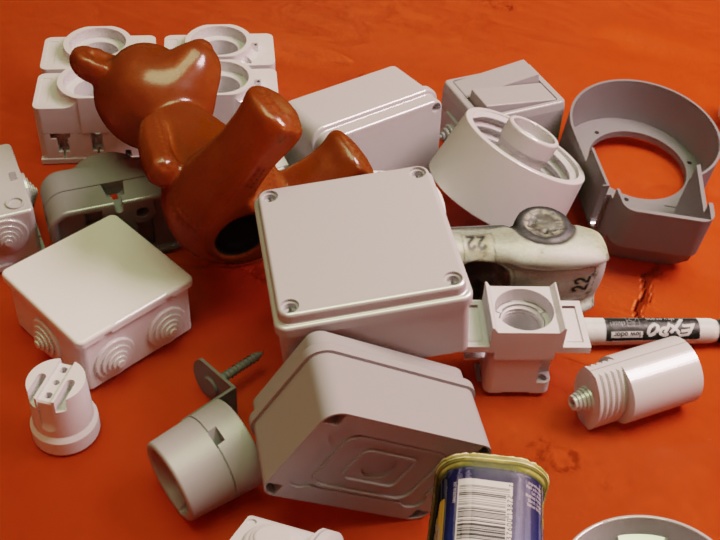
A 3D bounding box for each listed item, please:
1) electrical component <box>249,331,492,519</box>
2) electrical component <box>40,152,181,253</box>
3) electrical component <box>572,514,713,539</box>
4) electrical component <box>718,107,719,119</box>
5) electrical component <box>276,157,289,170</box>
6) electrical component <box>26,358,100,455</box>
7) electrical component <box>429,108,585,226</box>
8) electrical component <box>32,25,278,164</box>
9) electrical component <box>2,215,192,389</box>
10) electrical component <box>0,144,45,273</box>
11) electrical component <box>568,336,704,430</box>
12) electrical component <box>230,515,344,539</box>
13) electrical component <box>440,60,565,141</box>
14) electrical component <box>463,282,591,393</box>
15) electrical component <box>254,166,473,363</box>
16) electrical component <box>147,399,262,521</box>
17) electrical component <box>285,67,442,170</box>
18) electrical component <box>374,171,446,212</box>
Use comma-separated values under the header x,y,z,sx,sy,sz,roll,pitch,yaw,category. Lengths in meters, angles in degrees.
x,y,z,sx,sy,sz,roll,pitch,yaw,category
0.005,0.086,0.591,0.113,0.078,0.057,18,38,-31,electrical component
-0.175,-0.045,0.766,0.095,0.053,0.059,-13,45,-17,electrical component
0.149,0.178,0.556,0.099,0.064,0.099,-5,31,3,electrical component
0.328,-0.125,0.892,0.043,0.043,0.081,-7,44,-11,electrical component
-0.074,-0.070,0.797,0.048,0.066,0.055,-19,67,-24,electrical component
-0.177,0.080,0.637,0.040,0.046,0.040,2,43,-2,electrical component
0.112,-0.077,0.783,0.108,0.060,0.108,23,27,-13,electrical component
-0.161,-0.144,0.871,0.186,0.060,0.105,-3,43,-6,electrical component
-0.168,0.021,0.700,0.100,0.048,0.100,-33,54,-33,electrical component
-0.277,-0.040,0.759,0.100,0.048,0.099,-15,46,-19,electrical component
0.167,0.072,0.669,0.081,0.043,0.043,-14,45,-18,electrical component
-0.041,0.164,0.532,0.051,0.080,0.080,12,43,16,electrical component
0.107,-0.124,0.865,0.096,0.061,0.061,-15,46,-18,electrical component
0.100,0.044,0.680,0.081,0.063,0.042,1,43,-2,electrical component
0.000,0.000,0.623,0.109,0.056,0.108,-10,46,-5,electrical component
-0.088,0.108,0.607,0.047,0.055,0.055,-28,51,-25,electrical component
0.002,-0.097,0.817,0.113,0.078,0.057,-23,46,-26,electrical component
0.023,-0.038,0.762,0.057,0.078,0.058,-1,59,-34,electrical component
